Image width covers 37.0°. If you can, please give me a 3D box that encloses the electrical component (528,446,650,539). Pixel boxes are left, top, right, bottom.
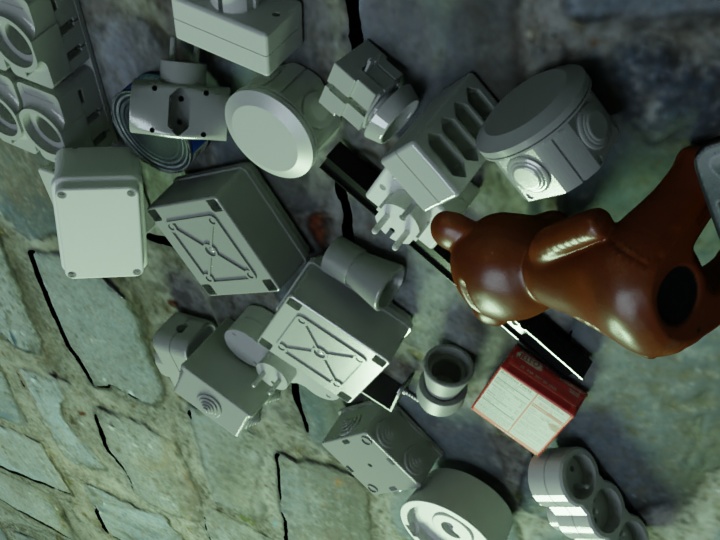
[{"bbox_3d":[0.194,0.216,0.968,0.074,0.052,0.138,-15,119,51],"label":"electrical component"}]

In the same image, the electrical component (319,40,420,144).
[{"bbox_3d":[0.008,-0.122,0.758,0.055,0.048,0.066,43,147,8],"label":"electrical component"}]

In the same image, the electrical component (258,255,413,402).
[{"bbox_3d":[-0.024,0.055,0.975,0.109,0.056,0.108,34,146,-3],"label":"electrical component"}]

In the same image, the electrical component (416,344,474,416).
[{"bbox_3d":[0.074,0.098,0.951,0.045,0.045,0.055,28,145,15],"label":"electrical component"}]

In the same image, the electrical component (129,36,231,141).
[{"bbox_3d":[-0.142,-0.146,0.858,0.077,0.043,0.079,4,102,-7],"label":"electrical component"}]

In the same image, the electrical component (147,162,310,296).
[{"bbox_3d":[-0.118,-0.035,0.964,0.109,0.056,0.108,-5,127,45],"label":"electrical component"}]

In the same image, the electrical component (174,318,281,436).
[{"bbox_3d":[-0.131,0.112,1.110,0.100,0.099,0.048,35,133,5],"label":"electrical component"}]

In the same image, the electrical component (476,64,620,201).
[{"bbox_3d":[0.117,-0.086,0.670,0.080,0.080,0.051,-13,126,49],"label":"electrical component"}]

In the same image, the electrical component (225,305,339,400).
[{"bbox_3d":[-0.077,0.092,1.057,0.138,0.073,0.052,21,142,24],"label":"electrical component"}]

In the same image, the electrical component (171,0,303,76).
[{"bbox_3d":[-0.088,-0.192,0.763,0.083,0.047,0.075,26,144,19],"label":"electrical component"}]

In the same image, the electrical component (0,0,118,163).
[{"bbox_3d":[-0.294,-0.183,0.953,0.105,0.060,0.186,22,143,23],"label":"electrical component"}]

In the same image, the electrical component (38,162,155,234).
[{"bbox_3d":[-0.256,-0.070,1.058,0.100,0.048,0.099,19,141,27],"label":"electrical component"}]

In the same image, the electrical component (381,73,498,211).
[{"bbox_3d":[0.049,-0.081,0.733,0.047,0.083,0.076,47,145,-13],"label":"electrical component"}]

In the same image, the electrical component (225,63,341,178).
[{"bbox_3d":[-0.059,-0.115,0.823,0.080,0.051,0.080,25,143,20],"label":"electrical component"}]

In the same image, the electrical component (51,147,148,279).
[{"bbox_3d":[-0.235,-0.050,0.975,0.078,0.057,0.113,-2,133,-10],"label":"electrical component"}]

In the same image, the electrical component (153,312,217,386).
[{"bbox_3d":[-0.184,0.095,1.178,0.059,0.053,0.095,13,138,33],"label":"electrical component"}]

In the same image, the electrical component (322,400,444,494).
[{"bbox_3d":[0.021,0.180,1.090,0.099,0.048,0.100,46,144,-14],"label":"electrical component"}]

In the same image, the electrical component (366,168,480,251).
[{"bbox_3d":[0.037,-0.045,0.791,0.066,0.076,0.047,39,146,0],"label":"electrical component"}]

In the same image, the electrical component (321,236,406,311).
[{"bbox_3d":[0.000,0.000,0.911,0.065,0.044,0.044,31,145,20],"label":"electrical component"}]

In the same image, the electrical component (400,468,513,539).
[{"bbox_3d":[0.102,0.245,1.080,0.108,0.060,0.108,25,143,20],"label":"electrical component"}]
